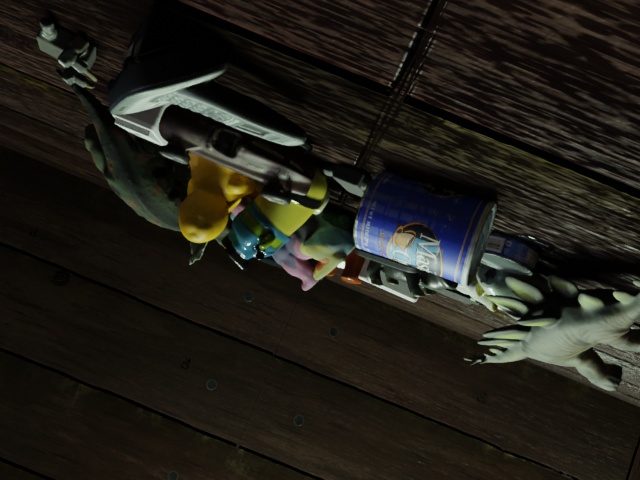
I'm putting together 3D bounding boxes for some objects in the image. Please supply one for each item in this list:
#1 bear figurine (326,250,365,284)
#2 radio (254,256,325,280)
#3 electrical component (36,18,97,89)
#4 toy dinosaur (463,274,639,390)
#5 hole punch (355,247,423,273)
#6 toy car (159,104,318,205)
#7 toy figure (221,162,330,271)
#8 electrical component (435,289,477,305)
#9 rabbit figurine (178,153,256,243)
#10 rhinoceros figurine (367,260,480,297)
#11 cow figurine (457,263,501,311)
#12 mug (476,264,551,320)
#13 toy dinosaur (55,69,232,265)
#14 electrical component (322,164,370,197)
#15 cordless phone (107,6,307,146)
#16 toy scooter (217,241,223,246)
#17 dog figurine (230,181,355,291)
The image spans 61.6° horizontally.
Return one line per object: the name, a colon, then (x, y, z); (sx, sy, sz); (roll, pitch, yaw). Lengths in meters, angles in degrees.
bear figurine: (-0.001, -0.007, 0.998); (0.195, 0.132, 0.120); (21, 175, -42)
radio: (-0.064, -0.002, 1.184); (0.230, 0.131, 0.073); (14, 169, 47)
electrical component: (-0.302, -0.221, 0.648); (0.078, 0.045, 0.102); (24, 172, -27)
toy dinosaur: (0.333, 0.126, 0.756); (0.199, 0.105, 0.470); (17, 151, 6)
hole punch: (0.124, -0.018, 0.778); (0.142, 0.092, 0.116); (15, -162, 32)
toy car: (-0.102, -0.113, 0.663); (0.202, 0.089, 0.053); (24, 175, -2)
toy figure: (-0.063, -0.037, 0.763); (0.082, 0.180, 0.089); (52, -174, 14)
electrical component: (0.284, 0.089, 1.108); (0.115, 0.058, 0.134); (19, 173, 12)
rabbit figurine: (-0.153, -0.078, 0.754); (0.122, 0.173, 0.162); (20, 169, -15)
rhinoceros figurine: (0.167, 0.036, 0.878); (0.191, 0.112, 0.073); (4, 177, 40)
cow figurine: (0.291, 0.081, 0.988); (0.098, 0.068, 0.167); (23, 172, 44)
mug: (0.295, 0.062, 0.848); (0.107, 0.081, 0.110); (31, -153, -34)
toy dinosaur: (-0.265, -0.086, 0.873); (0.192, 0.131, 0.404); (55, -172, 36)
electrical component: (0.049, -0.077, 0.729); (0.094, 0.021, 0.063); (25, 176, 28)
cordless phone: (-0.111, -0.140, 0.547); (0.184, 0.088, 0.147); (21, 174, -28)
toy scooter: (-0.230, -0.081, 1.169); (0.135, 0.075, 0.183); (-94, -19, -74)
dog figurine: (-0.054, -0.033, 0.864); (0.219, 0.108, 0.191); (42, 146, -2)
